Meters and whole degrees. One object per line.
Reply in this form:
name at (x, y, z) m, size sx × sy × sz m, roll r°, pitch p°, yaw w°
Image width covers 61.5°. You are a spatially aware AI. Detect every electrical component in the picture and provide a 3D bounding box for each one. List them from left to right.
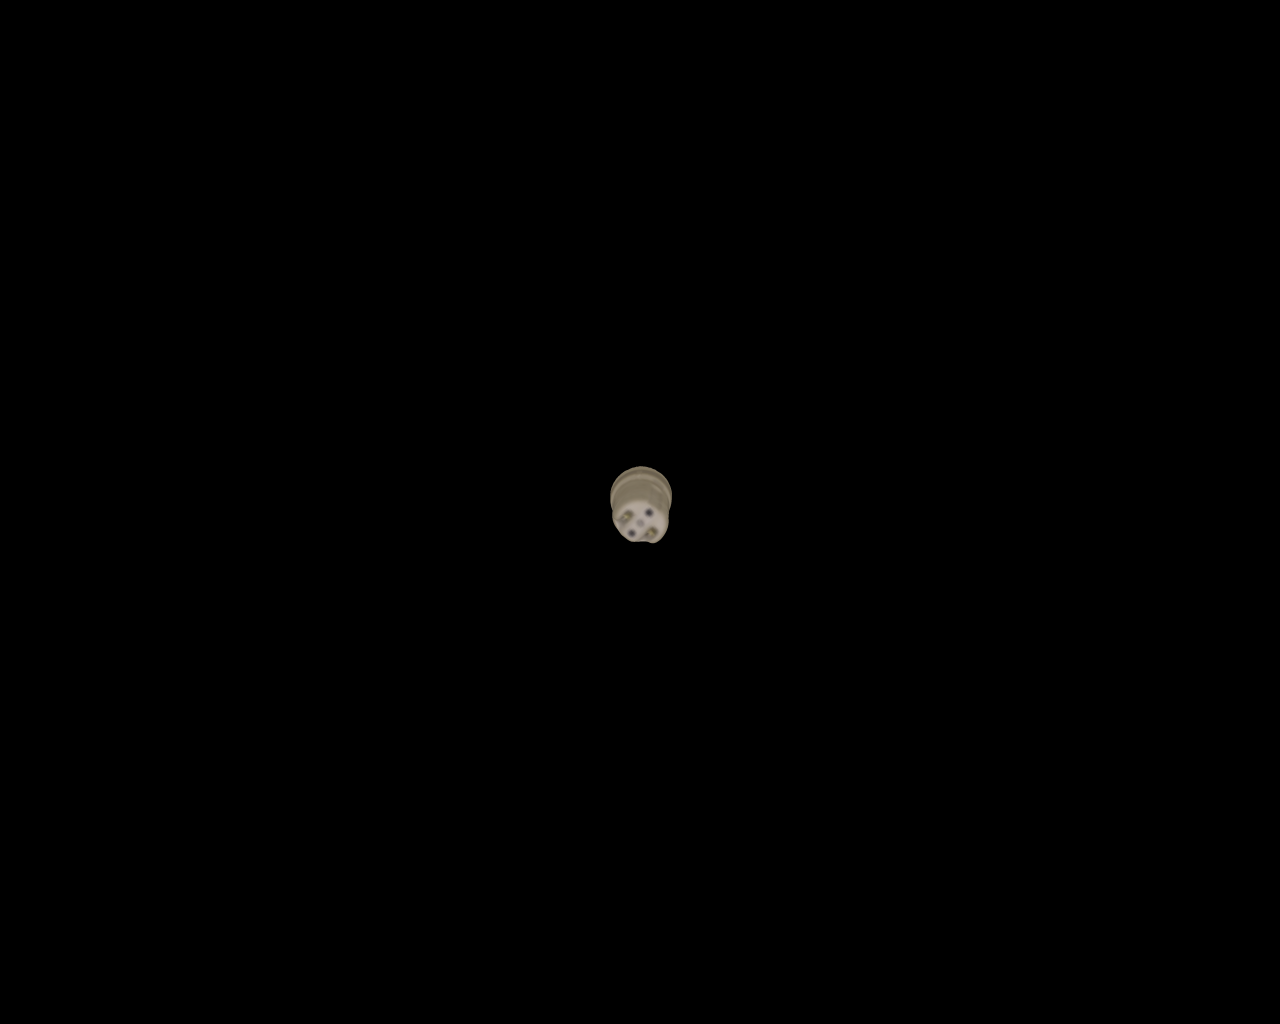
electrical component at (0.001, -0.003, 0.650) m, size 0.040 × 0.040 × 0.046 m, roll 0°, pitch 24°, yaw 0°
